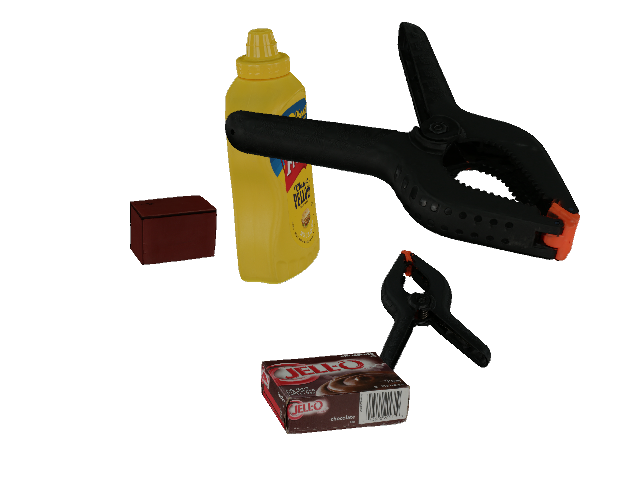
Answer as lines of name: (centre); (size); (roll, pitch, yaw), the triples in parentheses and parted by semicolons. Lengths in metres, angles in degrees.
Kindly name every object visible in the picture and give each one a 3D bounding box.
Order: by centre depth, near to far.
clamp: (0.057, -0.051, 0.630); (0.164, 0.036, 0.210); (-27, 52, -25)
mustard bottle: (-0.039, -0.069, 0.836); (0.058, 0.192, 0.096); (5, 24, 22)
pudding box: (0.011, 0.133, 0.944); (0.113, 0.039, 0.090); (-1, 15, -17)
foam brick: (-0.150, -0.012, 1.080); (0.078, 0.051, 0.053); (-7, 22, -22)
clamp: (0.121, 0.081, 1.175); (0.120, 0.171, 0.039); (5, -43, -5)
